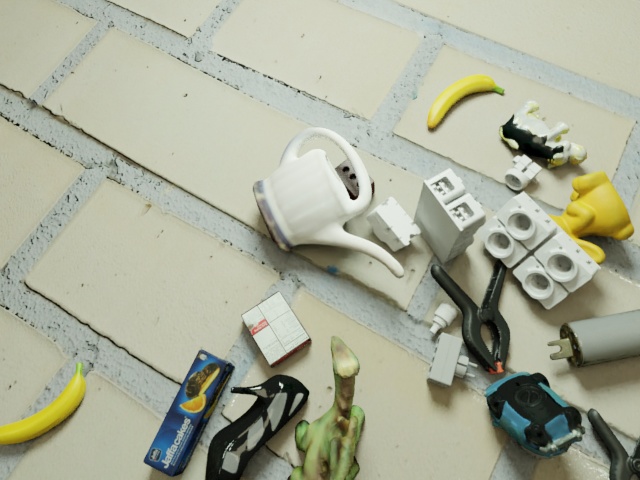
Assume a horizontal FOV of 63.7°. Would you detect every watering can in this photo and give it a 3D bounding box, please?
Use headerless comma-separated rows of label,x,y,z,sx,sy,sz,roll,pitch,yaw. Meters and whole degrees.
watering can,0.003,-0.049,0.977,0.223,0.103,0.352,-28,71,12

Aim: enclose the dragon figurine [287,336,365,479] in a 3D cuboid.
dragon figurine,0.008,0.354,0.768,0.122,0.238,0.418,8,67,2
